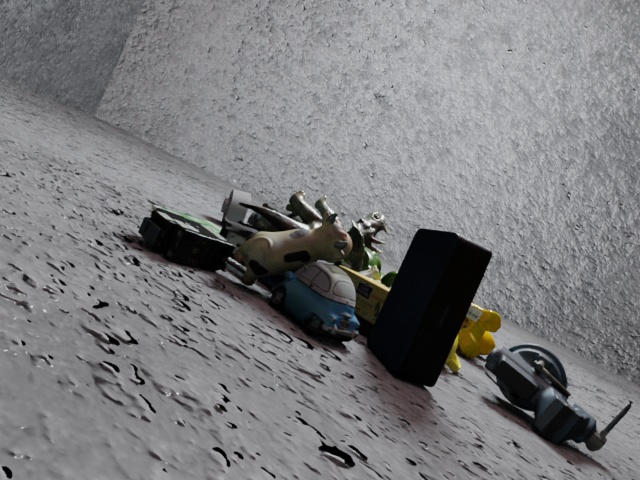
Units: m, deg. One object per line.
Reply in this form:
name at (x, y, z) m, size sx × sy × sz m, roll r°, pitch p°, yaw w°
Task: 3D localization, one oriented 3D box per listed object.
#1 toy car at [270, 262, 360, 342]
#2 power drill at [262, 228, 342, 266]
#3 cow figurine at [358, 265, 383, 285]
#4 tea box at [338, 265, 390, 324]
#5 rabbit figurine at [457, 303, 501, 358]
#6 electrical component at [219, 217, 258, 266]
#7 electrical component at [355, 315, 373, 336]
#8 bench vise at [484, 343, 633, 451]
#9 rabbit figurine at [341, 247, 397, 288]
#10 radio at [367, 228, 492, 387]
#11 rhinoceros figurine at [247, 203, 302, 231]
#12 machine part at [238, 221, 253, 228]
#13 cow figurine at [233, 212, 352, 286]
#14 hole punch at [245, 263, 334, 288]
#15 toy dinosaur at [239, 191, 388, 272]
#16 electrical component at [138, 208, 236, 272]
toy car at (0.001, 0.087, 0.847) m, size 0.109 × 0.103 × 0.162 m, roll 21°, pitch 5°, yaw -38°
power drill at (-0.058, 0.026, 1.407) m, size 0.207 × 0.086 × 0.232 m, roll 31°, pitch 1°, yaw -34°
cow figurine at (0.101, 0.110, 1.252) m, size 0.098 × 0.068 × 0.167 m, roll -17°, pitch 3°, yaw 4°
tea box at (0.104, 0.115, 1.001) m, size 0.170 × 0.068 × 0.098 m, roll 25°, pitch 1°, yaw 43°
rabbit figurine at (0.357, 0.227, 1.298) m, size 0.163 × 0.122 × 0.173 m, roll 17°, pitch -17°, yaw 46°
electrical component at (-0.148, 0.010, 1.056) m, size 0.119 × 0.074 × 0.048 m, roll 20°, pitch 7°, yaw -18°
electrical component at (0.087, 0.159, 0.985) m, size 0.094 × 0.021 × 0.063 m, roll 24°, pitch 4°, yaw -6°
bench vise at (0.408, 0.264, 0.952) m, size 0.224 × 0.128 × 0.240 m, roll 27°, pitch 12°, yaw 28°
rabbit figurine at (0.144, 0.093, 1.456) m, size 0.159 × 0.121 × 0.170 m, roll 22°, pitch -14°, yaw 43°
radio at (0.165, 0.098, 0.845) m, size 0.073 × 0.229 × 0.131 m, roll 25°, pitch 0°, yaw -19°
rhinoceros figurine at (-0.126, -0.053, 1.500) m, size 0.191 × 0.073 × 0.112 m, roll 0°, pitch -15°, yaw 29°
machine part at (-0.150, 0.010, 1.228) m, size 0.084 × 0.039 × 0.139 m, roll 6°, pitch 32°, yaw -51°
cow figurine at (-0.036, 0.012, 0.903) m, size 0.195 × 0.085 × 0.127 m, roll -6°, pitch -22°, yaw -24°
hole punch at (-0.049, 0.057, 1.008) m, size 0.142 × 0.092 × 0.115 m, roll 32°, pitch 11°, yaw 25°
toy dinosaur at (-0.003, -0.007, 1.238) m, size 0.404 × 0.131 × 0.192 m, roll -5°, pitch 46°, yaw -50°
electrical component at (-0.226, -0.002, 0.887) m, size 0.134 × 0.058 × 0.115 m, roll 21°, pitch 5°, yaw -43°
